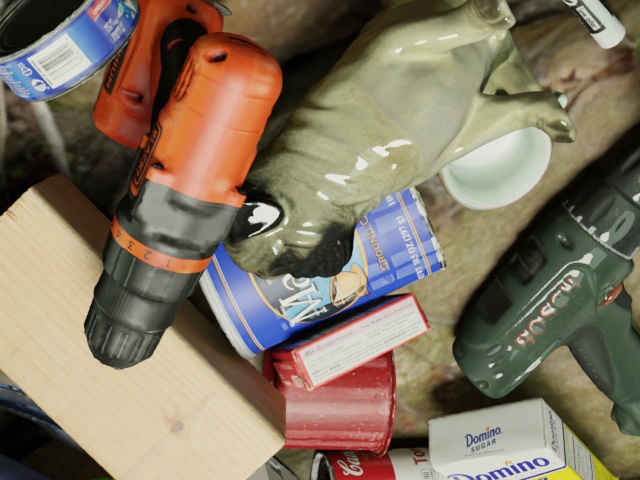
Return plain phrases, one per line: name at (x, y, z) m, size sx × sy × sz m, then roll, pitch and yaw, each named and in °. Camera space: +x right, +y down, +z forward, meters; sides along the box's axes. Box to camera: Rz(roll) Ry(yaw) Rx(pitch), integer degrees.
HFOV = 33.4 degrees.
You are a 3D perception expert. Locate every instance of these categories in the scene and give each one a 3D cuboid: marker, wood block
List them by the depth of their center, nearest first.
wood block at (-0.123, 0.067, 0.648) m, size 0.091 × 0.090 × 0.206 m, roll -43°, pitch 98°, yaw 5°
marker at (0.150, -0.164, 0.662) m, size 0.020 × 0.020 × 0.121 m, roll -43°, pitch 122°, yaw 14°

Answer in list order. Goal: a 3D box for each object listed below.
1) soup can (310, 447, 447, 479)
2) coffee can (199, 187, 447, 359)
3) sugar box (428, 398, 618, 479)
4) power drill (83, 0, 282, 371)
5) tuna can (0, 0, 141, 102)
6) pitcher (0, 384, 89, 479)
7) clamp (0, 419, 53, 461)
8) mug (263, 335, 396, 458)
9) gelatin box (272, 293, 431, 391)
soup can at (0.049, 0.199, 0.840) m, size 0.102 × 0.068 × 0.068 m, roll 0°, pitch 122°, yaw -15°
coffee can at (-0.004, 0.001, 0.678) m, size 0.140 × 0.103 × 0.102 m, roll -24°, pitch 125°, yaw 2°
sugar box at (0.162, 0.181, 0.830) m, size 0.093 × 0.048 × 0.176 m, roll -16°, pitch 145°, yaw 27°
power drill at (-0.085, -0.047, 0.576) m, size 0.057 × 0.188 × 0.185 m, roll 18°, pitch 114°, yaw -25°
tuna can at (-0.140, -0.115, 0.579) m, size 0.086 × 0.086 × 0.033 m, roll -33°, pitch 125°, yaw 7°
pitcher at (-0.243, 0.171, 0.675) m, size 0.243 × 0.149 × 0.145 m, roll 29°, pitch 120°, yaw 1°
clamp at (-0.261, 0.191, 0.774) m, size 0.171 × 0.039 × 0.120 m, roll -14°, pitch 121°, yaw -7°
mug at (0.001, 0.112, 0.768) m, size 0.081 × 0.093 × 0.117 m, roll 3°, pitch 158°, yaw -11°
gelatin box at (0.018, 0.066, 0.685) m, size 0.089 × 0.073 × 0.030 m, roll -26°, pitch 91°, yaw -14°
